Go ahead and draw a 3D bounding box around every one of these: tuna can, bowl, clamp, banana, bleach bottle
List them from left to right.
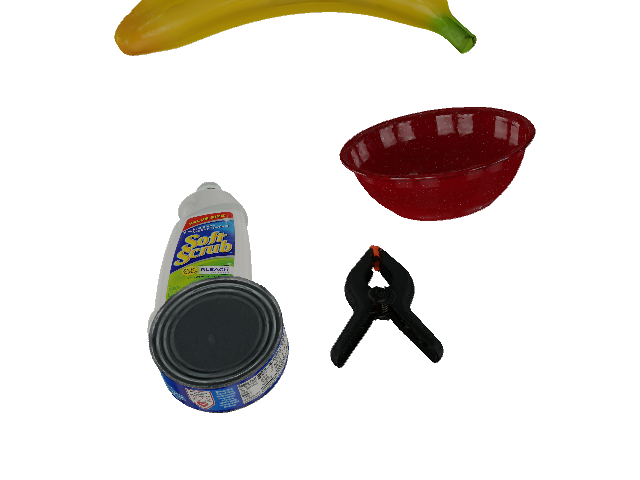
[{"bbox_3d":[-0.124,0.019,1.118,0.102,0.068,0.251,-5,37,-3],"label":"bleach bottle"},{"bbox_3d":[-0.064,0.066,0.681,0.086,0.086,0.034,0,-40,10],"label":"tuna can"},{"bbox_3d":[-0.014,-0.134,0.589,0.197,0.069,0.037,-4,-42,-9],"label":"banana"},{"bbox_3d":[0.078,0.076,1.193,0.120,0.171,0.039,7,-42,1],"label":"clamp"},{"bbox_3d":[0.100,-0.060,0.890,0.162,0.055,0.162,-10,24,4],"label":"bowl"}]
